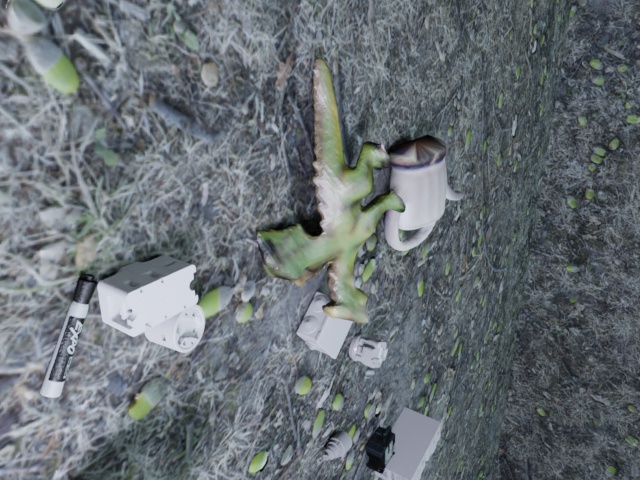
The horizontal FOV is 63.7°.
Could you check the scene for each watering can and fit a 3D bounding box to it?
[{"bbox_3d":[0.227,-0.116,1.093,0.353,0.104,0.220,-35,129,-45],"label":"watering can"}]

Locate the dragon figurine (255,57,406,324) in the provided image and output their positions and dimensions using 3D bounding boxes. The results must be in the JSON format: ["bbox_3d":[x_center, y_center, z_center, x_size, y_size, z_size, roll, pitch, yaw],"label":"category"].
[{"bbox_3d":[0.002,-0.040,0.788,0.247,0.122,0.403,-45,122,-31],"label":"dragon figurine"}]
